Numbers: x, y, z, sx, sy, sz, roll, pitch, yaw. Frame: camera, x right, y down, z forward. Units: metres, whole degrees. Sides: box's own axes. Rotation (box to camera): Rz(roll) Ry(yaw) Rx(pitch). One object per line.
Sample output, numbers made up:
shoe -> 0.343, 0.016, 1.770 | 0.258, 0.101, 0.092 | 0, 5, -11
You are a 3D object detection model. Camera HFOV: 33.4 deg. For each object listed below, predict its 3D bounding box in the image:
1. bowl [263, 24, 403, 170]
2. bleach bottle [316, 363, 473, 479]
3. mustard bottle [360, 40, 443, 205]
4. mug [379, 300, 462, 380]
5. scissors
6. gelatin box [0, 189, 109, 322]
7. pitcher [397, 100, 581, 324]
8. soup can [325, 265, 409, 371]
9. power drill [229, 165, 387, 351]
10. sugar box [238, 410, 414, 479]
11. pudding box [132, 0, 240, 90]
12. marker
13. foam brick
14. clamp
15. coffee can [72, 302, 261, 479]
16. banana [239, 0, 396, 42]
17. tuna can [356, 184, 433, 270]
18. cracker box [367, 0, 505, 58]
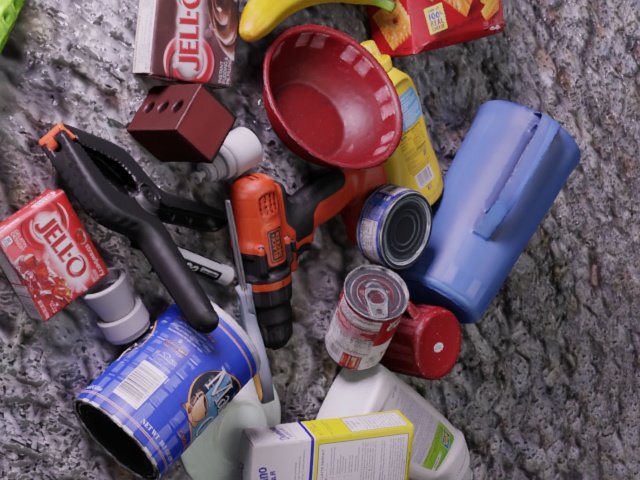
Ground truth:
bowl -> 0.002, -0.131, 1.060 | 0.161, 0.055, 0.162 | 16, 59, -28
bleach bottle -> 0.101, 0.232, 1.221 | 0.250, 0.068, 0.102 | 43, 67, -40
mustard bottle -> 0.076, -0.122, 1.153 | 0.096, 0.058, 0.191 | -40, 121, -41
mug -> 0.099, 0.101, 1.187 | 0.093, 0.082, 0.117 | -44, 122, -30
scissors -> -0.074, 0.057, 1.025 | 0.016, 0.096, 0.202 | -13, 98, -13
gelatin box -> -0.230, 0.012, 0.902 | 0.073, 0.030, 0.089 | -41, 121, -32
pitcher -> 0.190, -0.032, 1.215 | 0.242, 0.145, 0.149 | -59, 137, -16
soup can -> 0.047, 0.083, 1.111 | 0.068, 0.068, 0.102 | -36, 158, -34
power drill -> -0.007, 0.001, 1.091 | 0.187, 0.057, 0.184 | -27, 121, -39
sugar box -> 0.005, 0.229, 1.077 | 0.176, 0.048, 0.093 | -1, 107, -21
pudding box -> -0.120, -0.199, 0.972 | 0.089, 0.039, 0.113 | 2, 94, -43
marker -> -0.130, 0.016, 1.004 | 0.120, 0.020, 0.020 | 26, 77, -42
foam brick -> -0.124, -0.104, 0.955 | 0.051, 0.078, 0.053 | 42, 65, -38
clamp -> -0.154, -0.019, 0.921 | 0.209, 0.036, 0.164 | 39, 26, -33
coffee can -> -0.136, 0.131, 0.956 | 0.140, 0.103, 0.102 | -46, 124, -29
banana -> -0.013, -0.239, 1.054 | 0.197, 0.070, 0.037 | -21, 142, -35
tuna can -> 0.078, -0.013, 1.108 | 0.085, 0.034, 0.086 | -17, 115, -41
cracker box -> 0.120, -0.317, 1.161 | 0.163, 0.072, 0.214 | -21, 108, -40
